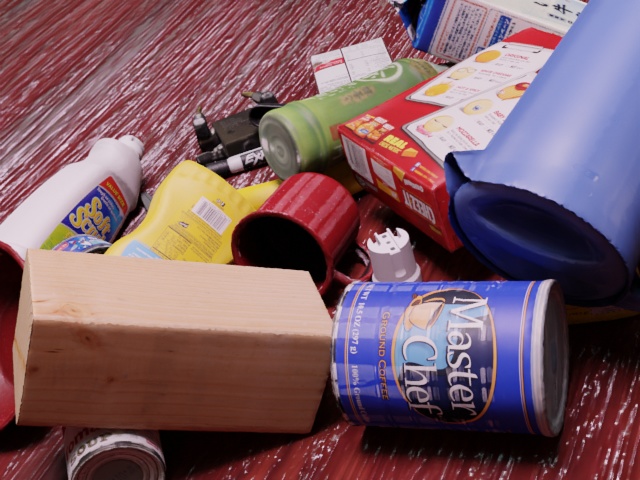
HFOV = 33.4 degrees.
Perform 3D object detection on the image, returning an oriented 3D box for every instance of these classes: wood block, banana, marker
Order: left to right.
[{"bbox_3d":[-0.103,0.073,0.748,0.205,0.090,0.091,5,29,-20],"label":"wood block"},{"bbox_3d":[-0.063,-0.086,1.099,0.121,0.020,0.020,-18,34,-1],"label":"marker"},{"bbox_3d":[-0.019,-0.047,1.015,0.197,0.037,0.070,-18,10,-5],"label":"banana"}]

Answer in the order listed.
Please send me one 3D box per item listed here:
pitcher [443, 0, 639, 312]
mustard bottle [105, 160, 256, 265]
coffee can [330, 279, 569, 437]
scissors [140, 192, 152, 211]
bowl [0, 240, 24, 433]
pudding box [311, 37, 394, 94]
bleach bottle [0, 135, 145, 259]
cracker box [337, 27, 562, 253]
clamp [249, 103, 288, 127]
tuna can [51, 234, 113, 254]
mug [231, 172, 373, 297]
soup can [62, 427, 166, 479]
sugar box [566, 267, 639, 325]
[{"bbox_3d":[0.210,-0.076,0.752,0.145,0.149,0.242,15,62,40],"label":"pitcher"},{"bbox_3d":[-0.133,0.030,0.896,0.191,0.096,0.058,-56,14,-29],"label":"mustard bottle"},{"bbox_3d":[0.090,0.078,0.723,0.140,0.103,0.102,-1,37,22],"label":"coffee can"},{"bbox_3d":[-0.122,-0.008,1.016,0.096,0.016,0.202,-16,34,-1],"label":"scissors"},{"bbox_3d":[-0.258,0.080,0.868,0.162,0.162,0.055,14,3,38],"label":"bowl"},{"bbox_3d":[0.039,-0.175,1.167,0.090,0.039,0.113,-15,36,2],"label":"pudding box"},{"bbox_3d":[-0.233,-0.027,1.012,0.068,0.102,0.250,0,38,21],"label":"bleach bottle"},{"bbox_3d":[0.147,-0.091,0.898,0.213,0.072,0.164,-28,32,-14],"label":"cracker box"},{"bbox_3d":[0.015,-0.124,1.081,0.171,0.039,0.120,-17,40,-27],"label":"clamp"},{"bbox_3d":[-0.201,0.040,0.919,0.034,0.086,0.086,19,47,39],"label":"tuna can"},{"bbox_3d":[-0.006,0.001,0.900,0.117,0.093,0.081,29,41,7],"label":"mug"},{"bbox_3d":[-0.151,0.140,0.770,0.068,0.068,0.102,-20,35,-6],"label":"soup can"},{"bbox_3d":[0.197,-0.004,0.846,0.093,0.048,0.176,-9,36,12],"label":"sugar box"}]
